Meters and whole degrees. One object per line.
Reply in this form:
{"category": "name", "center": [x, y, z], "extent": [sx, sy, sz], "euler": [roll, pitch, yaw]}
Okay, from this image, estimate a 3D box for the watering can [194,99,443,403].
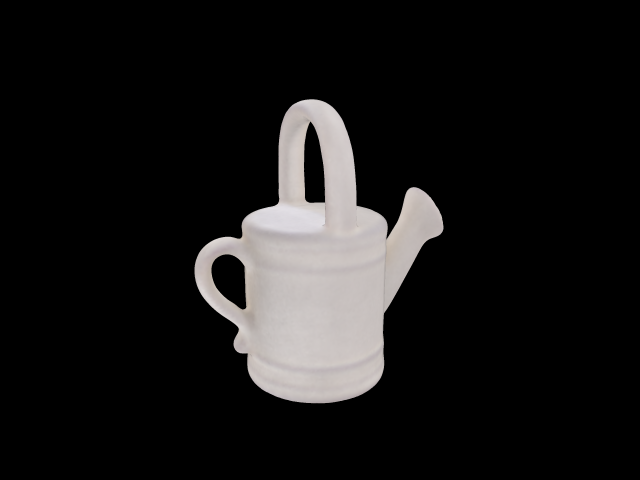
{"category": "watering can", "center": [0.003, 0.001, 0.402], "extent": [0.173, 0.194, 0.100], "euler": [-15, 22, -42]}
